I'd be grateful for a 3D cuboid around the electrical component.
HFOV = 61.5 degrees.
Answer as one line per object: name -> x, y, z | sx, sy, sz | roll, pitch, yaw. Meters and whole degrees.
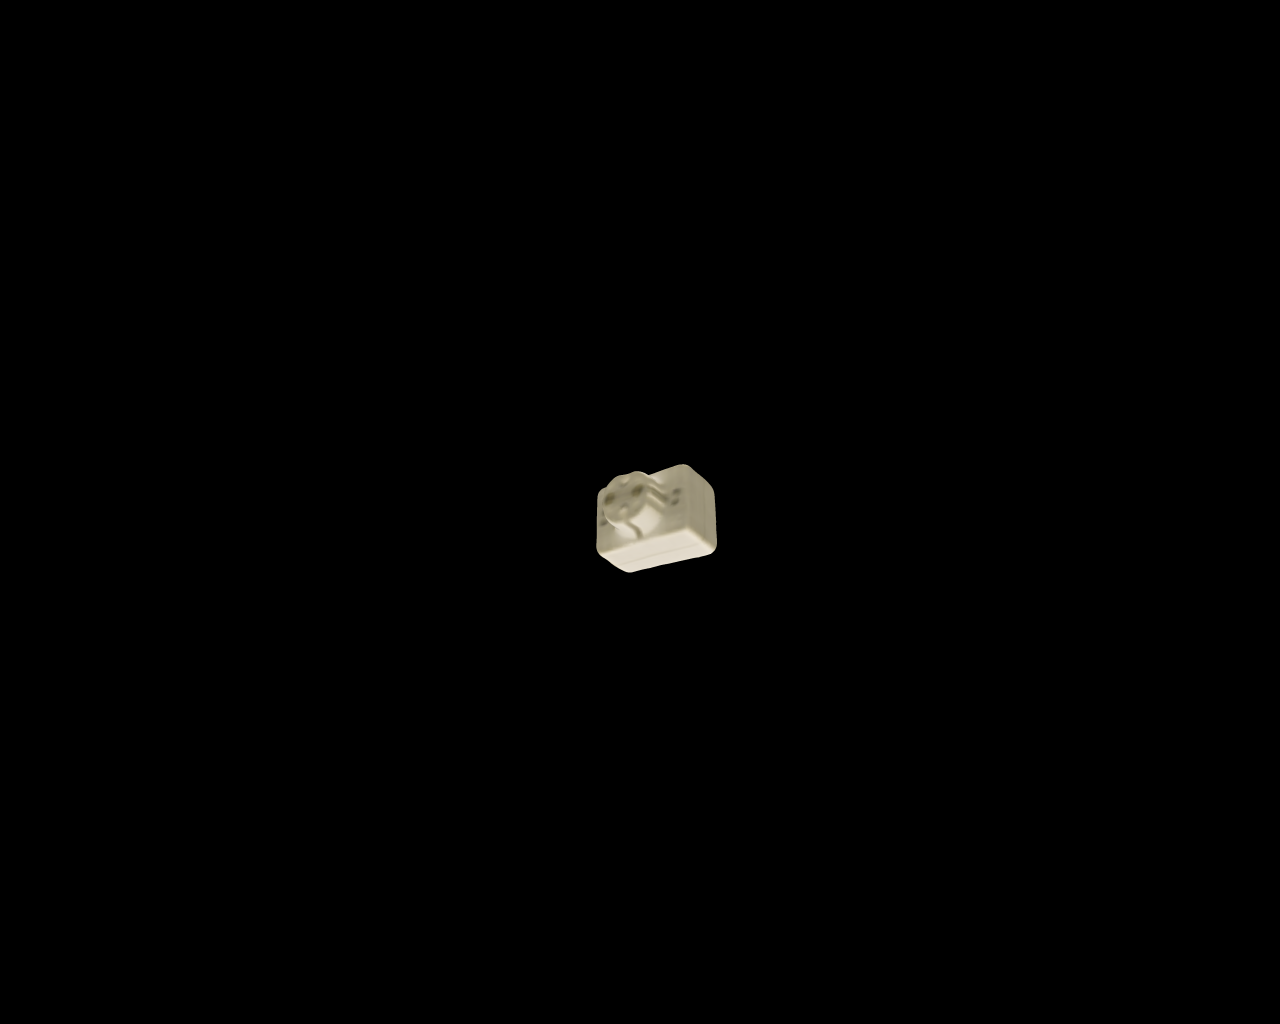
electrical component -> 0.001, -0.003, 0.650 | 0.065, 0.047, 0.076 | -16, -32, 27
